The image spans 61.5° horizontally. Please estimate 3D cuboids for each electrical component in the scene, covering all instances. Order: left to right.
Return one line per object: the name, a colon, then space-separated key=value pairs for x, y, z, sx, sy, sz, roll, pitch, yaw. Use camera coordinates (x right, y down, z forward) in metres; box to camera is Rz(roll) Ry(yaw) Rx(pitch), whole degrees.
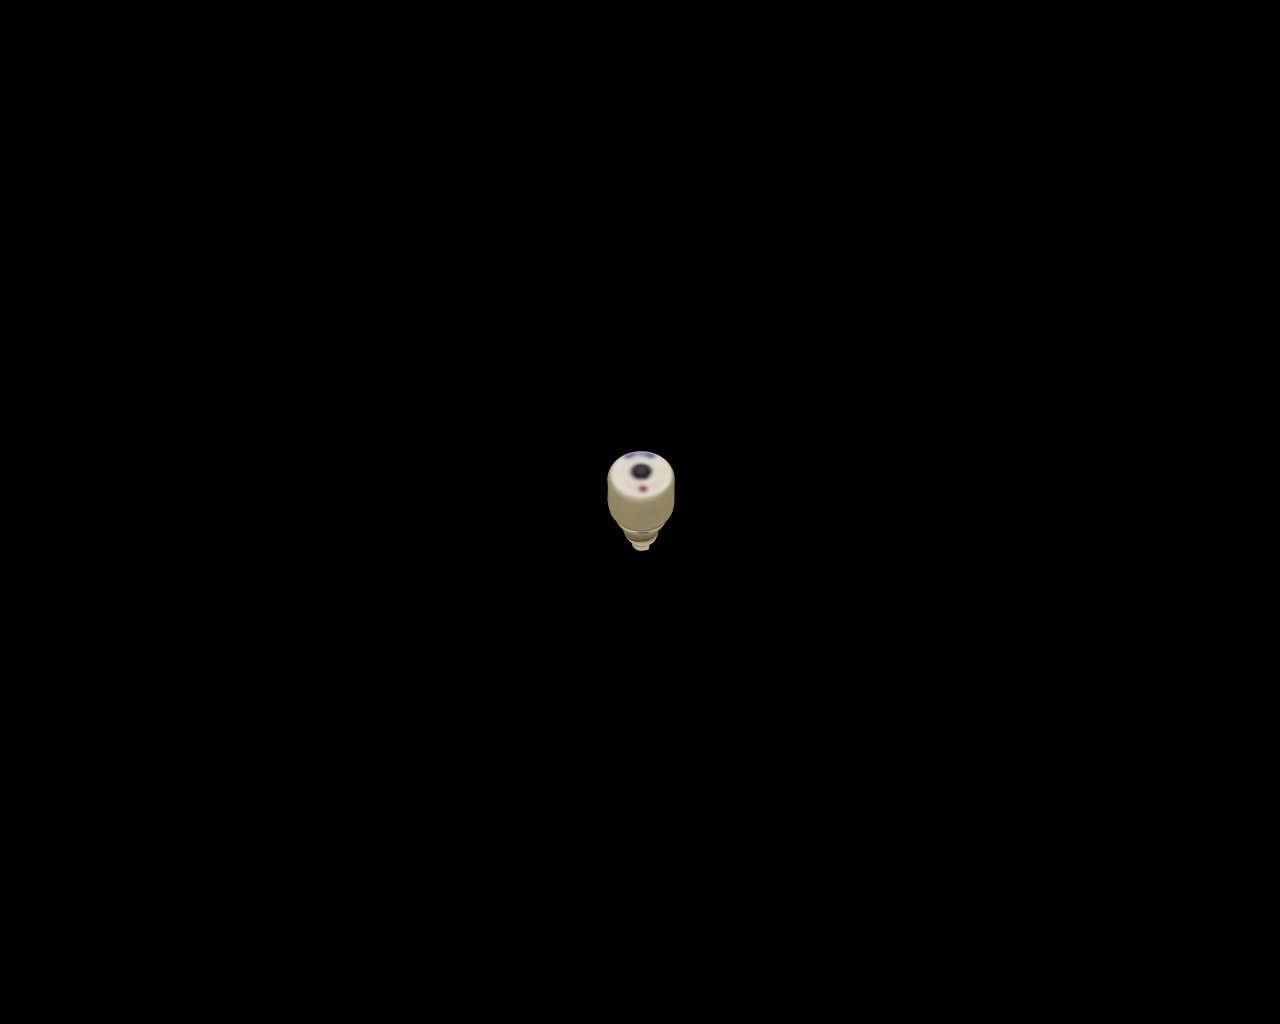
electrical component: x=0.001 y=-0.003 z=0.650 sx=0.040 sy=0.040 sz=0.078 roll=0 pitch=-38 yaw=0
